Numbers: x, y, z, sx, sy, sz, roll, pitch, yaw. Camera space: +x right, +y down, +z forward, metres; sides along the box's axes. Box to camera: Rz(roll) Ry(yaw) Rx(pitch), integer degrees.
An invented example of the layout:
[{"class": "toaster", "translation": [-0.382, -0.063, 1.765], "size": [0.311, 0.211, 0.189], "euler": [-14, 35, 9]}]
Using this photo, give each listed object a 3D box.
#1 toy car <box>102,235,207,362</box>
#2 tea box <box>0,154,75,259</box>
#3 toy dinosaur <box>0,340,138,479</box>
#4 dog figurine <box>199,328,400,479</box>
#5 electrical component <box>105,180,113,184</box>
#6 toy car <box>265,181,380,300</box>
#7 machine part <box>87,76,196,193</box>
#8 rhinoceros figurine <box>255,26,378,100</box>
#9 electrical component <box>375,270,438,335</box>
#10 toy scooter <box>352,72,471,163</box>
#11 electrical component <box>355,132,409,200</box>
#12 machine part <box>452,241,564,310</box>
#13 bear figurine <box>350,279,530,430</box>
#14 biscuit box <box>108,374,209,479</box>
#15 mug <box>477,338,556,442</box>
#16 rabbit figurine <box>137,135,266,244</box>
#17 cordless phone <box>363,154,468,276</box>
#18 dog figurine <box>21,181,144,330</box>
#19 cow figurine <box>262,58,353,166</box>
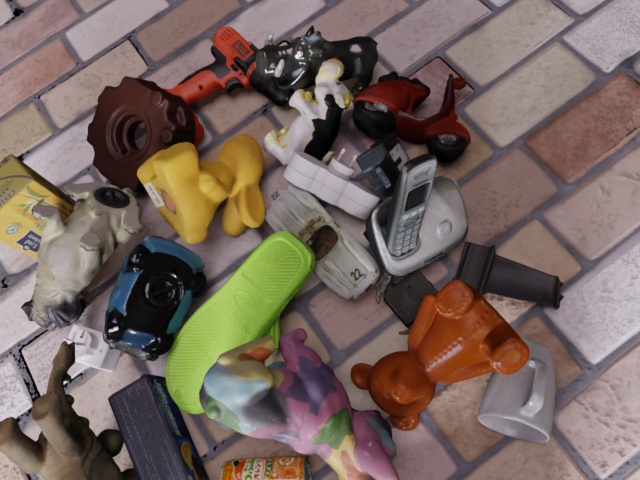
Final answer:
[{"class": "toy car", "translation": [-0.232, 0.082, 0.739], "size": [0.109, 0.103, 0.161], "euler": [26, 70, -21]}, {"class": "tea box", "translation": [-0.410, -0.035, 0.774], "size": [0.068, 0.169, 0.098], "euler": [41, 82, 20]}, {"class": "toy dinosaur", "translation": [-0.251, 0.331, 0.593], "size": [0.105, 0.198, 0.472], "euler": [-24, 60, 7]}, {"class": "dog figurine", "translation": [-0.013, 0.215, 0.617], "size": [0.219, 0.191, 0.108], "euler": [47, 122, 28]}, {"class": "electrical component", "translation": [-0.326, -0.052, 0.838], "size": [0.063, 0.021, 0.094], "euler": [-30, 69, -18]}, {"class": "toy car", "translation": [-0.002, -0.002, 0.749], "size": [0.073, 0.056, 0.202], "euler": [-47, 70, 6]}, {"class": "machine part", "translation": [-0.278, -0.160, 0.824], "size": [0.180, 0.056, 0.179], "euler": [2, 95, 24]}, {"class": "rhinoceros figurine", "translation": [-0.002, -0.265, 0.810], "size": [0.190, 0.112, 0.073], "euler": [-9, 68, -17]}, {"class": "electrical component", "translation": [0.119, 0.082, 0.711], "size": [0.078, 0.045, 0.102], "euler": [-33, 68, -2]}, {"class": "toy scooter", "translation": [0.146, -0.200, 0.796], "size": [0.184, 0.075, 0.135], "euler": [25, 75, 14]}, {"class": "electrical component", "translation": [0.089, -0.095, 0.733], "size": [0.048, 0.119, 0.074], "euler": [-28, 104, 34]}, {"class": "machine part", "translation": [0.249, 0.050, 0.707], "size": [0.139, 0.039, 0.084], "euler": [20, 69, 17]}, {"class": "bear figurine", "translation": [0.126, 0.141, 0.625], "size": [0.196, 0.132, 0.120], "euler": [-42, 81, 9]}, {"class": "biscuit box", "translation": [-0.197, 0.273, 0.685], "size": [0.063, 0.059, 0.203], "euler": [-31, 69, -2]}, {"class": "mug", "translation": [0.238, 0.168, 0.632], "size": [0.081, 0.109, 0.107], "euler": [15, 61, 13]}, {"class": "rabbit figurine", "translation": [-0.140, -0.082, 0.757], "size": [0.173, 0.122, 0.162], "euler": [-40, 101, -34]}, {"class": "cordless phone", "translation": [0.132, -0.051, 0.671], "size": [0.146, 0.184, 0.089], "euler": [-25, 59, -22]}, {"class": "dog figurine", "translation": [-0.340, 0.024, 0.778], "size": [0.121, 0.190, 0.172], "euler": [38, 35, 12]}, {"class": "cow figurine", "translation": [-0.002, -0.174, 0.782], "size": [0.098, 0.068, 0.167], "euler": [41, 116, 5]}]
